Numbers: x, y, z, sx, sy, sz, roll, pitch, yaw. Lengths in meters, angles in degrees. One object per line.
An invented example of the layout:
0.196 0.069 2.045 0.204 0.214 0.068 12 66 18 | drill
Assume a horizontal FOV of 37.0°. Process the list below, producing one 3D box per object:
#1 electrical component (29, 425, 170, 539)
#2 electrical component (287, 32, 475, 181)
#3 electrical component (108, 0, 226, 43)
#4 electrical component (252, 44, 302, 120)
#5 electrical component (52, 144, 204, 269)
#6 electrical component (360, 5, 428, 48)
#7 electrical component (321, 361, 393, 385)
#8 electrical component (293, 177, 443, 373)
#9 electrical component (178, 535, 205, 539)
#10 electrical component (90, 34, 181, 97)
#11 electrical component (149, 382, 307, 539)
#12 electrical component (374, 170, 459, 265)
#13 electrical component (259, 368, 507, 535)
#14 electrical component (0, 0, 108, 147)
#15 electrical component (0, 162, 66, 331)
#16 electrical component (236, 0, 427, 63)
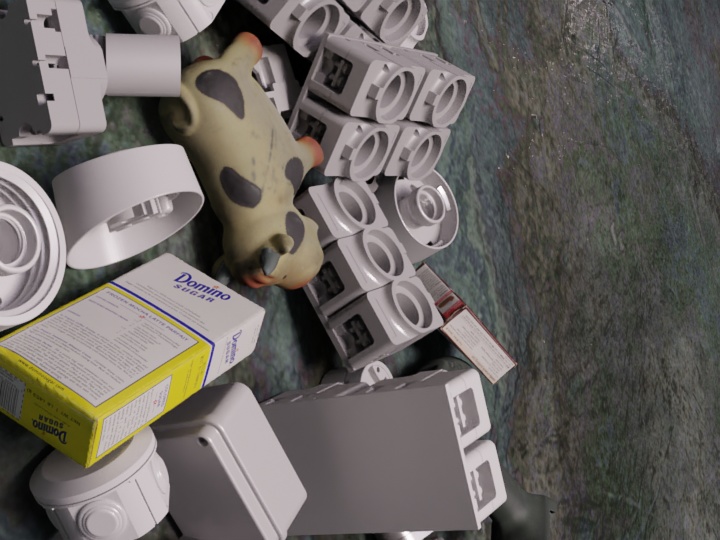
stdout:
-0.160 0.134 0.673 0.080 0.080 0.051 -48 126 -50 | electrical component
0.023 -0.139 0.951 0.186 0.060 0.105 -9 128 -57 | electrical component
-0.143 -0.206 0.797 0.051 0.080 0.080 57 39 -38 | electrical component
-0.080 -0.157 0.910 0.081 0.042 0.063 -24 99 -56 | electrical component
-0.155 -0.045 0.719 0.099 0.099 0.064 -13 85 -57 | electrical component
0.002 -0.280 1.050 0.150 0.062 0.089 51 42 -36 | electrical component
-0.003 0.109 0.943 0.055 0.047 0.055 22 63 -52 | electrical component
0.000 0.000 0.924 0.089 0.062 0.150 -17 75 -57 | electrical component
-0.092 0.230 0.729 0.048 0.100 0.099 -44 118 -37 | electrical component
-0.168 -0.144 0.755 0.081 0.043 0.043 -1 79 -12 | electrical component
-0.099 0.144 0.761 0.113 0.078 0.057 64 33 -21 | electrical component
0.050 -0.056 1.077 0.099 0.064 0.099 18 62 -38 | electrical component
0.011 0.141 0.827 0.060 0.186 0.105 -18 96 -57 | electrical component
-0.205 -0.130 0.706 0.056 0.050 0.089 -13 92 -56 | electrical component
-0.224 -0.014 0.635 0.108 0.060 0.108 22 63 -52 | electrical component
-0.018 -0.226 0.917 0.060 0.105 0.186 43 8 22 | electrical component
